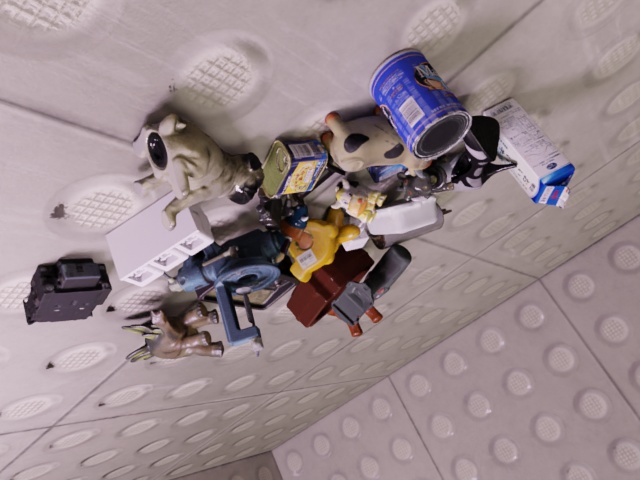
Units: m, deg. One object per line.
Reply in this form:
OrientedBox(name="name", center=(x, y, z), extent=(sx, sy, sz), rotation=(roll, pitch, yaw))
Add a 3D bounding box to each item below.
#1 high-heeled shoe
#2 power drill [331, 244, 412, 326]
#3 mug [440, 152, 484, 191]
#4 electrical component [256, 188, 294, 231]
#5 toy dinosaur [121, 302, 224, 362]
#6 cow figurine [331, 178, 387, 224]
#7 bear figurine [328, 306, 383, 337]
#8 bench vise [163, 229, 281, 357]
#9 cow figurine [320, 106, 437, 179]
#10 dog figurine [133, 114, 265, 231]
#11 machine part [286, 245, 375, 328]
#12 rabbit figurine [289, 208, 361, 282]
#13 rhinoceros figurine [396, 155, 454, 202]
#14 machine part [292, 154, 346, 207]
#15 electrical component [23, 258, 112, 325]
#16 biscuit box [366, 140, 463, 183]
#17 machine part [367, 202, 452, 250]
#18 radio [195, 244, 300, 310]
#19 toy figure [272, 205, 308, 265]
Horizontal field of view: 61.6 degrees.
OrientedBox(name="high-heeled shoe", center=(0.272, -0.164, 1.015), extent=(0.145, 0.086, 0.248), rotation=(-5, 160, 39))
OrientedBox(name="power drill", center=(0.115, 0.120, 1.261), extent=(0.207, 0.086, 0.232), rotation=(-24, 156, -51))
OrientedBox(name="mug", center=(0.299, -0.150, 1.166), extent=(0.107, 0.081, 0.109), rotation=(-9, 156, -16))
OrientedBox(name="electrical component", center=(-0.081, -0.062, 0.969), extent=(0.045, 0.078, 0.102), rotation=(-6, 152, 13))
OrientedBox(name="toy dinosaur", center=(-0.317, 0.214, 1.181), extent=(0.199, 0.105, 0.471), rotation=(-7, 160, -3))
OrientedBox(name="cow figurine", center=(0.064, -0.081, 1.020), extent=(0.068, 0.098, 0.167), rotation=(-62, 166, 8))
OrientedBox(name="bear figurine", center=(0.080, 0.205, 1.562), extent=(0.120, 0.132, 0.195), rotation=(-39, 159, 16))
OrientedBox(name="bench vise", center=(-0.161, 0.089, 0.952), extent=(0.224, 0.241, 0.128), rotation=(-18, 155, -4))
OrientedBox(name="cow figurine", center=(0.111, -0.160, 0.903), extent=(0.195, 0.127, 0.085), rotation=(-13, 154, -23))
OrientedBox(name="dog figurine", center=(-0.155, -0.118, 0.775), extent=(0.190, 0.121, 0.172), rotation=(-26, 162, -38))
OrientedBox(name="machine part", center=(0.024, 0.103, 1.292), extent=(0.201, 0.087, 0.201), rotation=(-37, 166, -40))
OrientedBox(name="rabbit figurine", center=(-0.002, -0.003, 1.136), extent=(0.162, 0.122, 0.173), rotation=(-42, 167, 7))
OrientedBox(name="rhinoceros figurine", center=(0.203, -0.122, 1.067), extent=(0.112, 0.073, 0.190), rotation=(-13, -171, 5))
OrientedBox(name="machine part", center=(0.003, -0.117, 0.982), extent=(0.139, 0.039, 0.084), rotation=(-41, 160, 22))
OrientedBox(name="electrical component", center=(-0.425, 0.085, 0.910), extent=(0.115, 0.058, 0.134), rotation=(-4, 146, -45))
OrientedBox(name="biscuit box", center=(0.177, -0.182, 1.001), extent=(0.203, 0.063, 0.059), rotation=(-26, 155, -4))
OrientedBox(name="machine part", center=(0.207, -0.037, 1.289), extent=(0.243, 0.079, 0.079), rotation=(-20, 154, -17))
OrientedBox(name="radio", center=(-0.153, 0.079, 1.148), extent=(0.131, 0.073, 0.229), rotation=(-37, 153, 19))
OrientedBox(name="toy figure", center=(-0.073, -0.006, 1.037), extent=(0.154, 0.064, 0.058), rotation=(-49, 170, 3))
